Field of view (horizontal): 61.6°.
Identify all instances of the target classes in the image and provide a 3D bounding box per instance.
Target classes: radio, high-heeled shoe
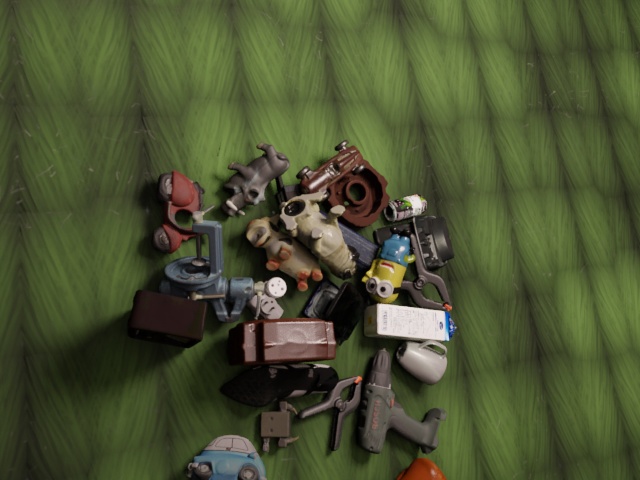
[{"bbox_3d":[-0.297,0.157,1.031,0.131,0.229,0.073,14,70,-16],"label":"radio"},{"bbox_3d":[-0.084,0.311,1.188,0.249,0.145,0.086,-2,85,6],"label":"high-heeled shoe"}]

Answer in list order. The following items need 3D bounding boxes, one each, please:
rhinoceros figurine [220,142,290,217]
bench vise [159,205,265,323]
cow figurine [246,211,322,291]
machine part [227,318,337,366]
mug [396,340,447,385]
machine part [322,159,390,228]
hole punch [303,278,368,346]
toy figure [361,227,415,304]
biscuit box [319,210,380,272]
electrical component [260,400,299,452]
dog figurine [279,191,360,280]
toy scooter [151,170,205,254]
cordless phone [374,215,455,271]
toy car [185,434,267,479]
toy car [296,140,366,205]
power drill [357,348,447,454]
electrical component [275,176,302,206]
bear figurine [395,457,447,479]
[{"bbox_3d":[-0.153,-0.133,1.227,0.190,0.073,0.112,-42,77,-2],"label":"rhinoceros figurine"},{"bbox_3d":[-0.223,0.056,1.108,0.224,0.129,0.240,5,114,7],"label":"bench vise"},{"bbox_3d":[-0.084,0.017,1.221,0.194,0.085,0.127,36,26,-24],"label":"cow figurine"},{"bbox_3d":[-0.083,0.213,1.120,0.201,0.201,0.087,4,74,-21],"label":"machine part"},{"bbox_3d":[0.246,0.284,1.294,0.107,0.109,0.081,28,31,-10],"label":"mug"},{"bbox_3d":[0.087,-0.116,1.348,0.179,0.056,0.179,5,77,-22],"label":"machine part"},{"bbox_3d":[0.036,0.160,1.256,0.115,0.092,0.142,52,57,-38],"label":"hole punch"},{"bbox_3d":[0.172,0.063,1.276,0.089,0.082,0.180,27,79,-39],"label":"toy figure"},{"bbox_3d":[0.044,0.001,1.300,0.202,0.059,0.063,31,68,-12],"label":"biscuit box"},{"bbox_3d":[-0.088,0.400,1.163,0.078,0.045,0.102,-7,77,5],"label":"electrical component"},{"bbox_3d":[-0.004,-0.001,1.214,0.121,0.190,0.173,-39,50,-16],"label":"dog figurine"},{"bbox_3d":[-0.290,-0.058,1.169,0.135,0.075,0.184,6,79,-21],"label":"toy scooter"},{"bbox_3d":[0.237,0.015,1.378,0.184,0.089,0.146,-11,84,-13],"label":"cordless phone"},{"bbox_3d":[-0.184,0.450,1.087,0.162,0.109,0.103,13,50,-7],"label":"toy car"},{"bbox_3d":[0.032,-0.165,1.270,0.202,0.053,0.089,-38,93,-29],"label":"toy car"},{"bbox_3d":[0.192,0.395,1.259,0.207,0.086,0.232,27,69,-19],"label":"power drill"},{"bbox_3d":[-0.074,-0.105,1.271,0.048,0.075,0.119,-10,78,-25],"label":"electrical component"},{"bbox_3d":[0.195,0.583,1.195,0.196,0.120,0.132,-33,95,-24],"label":"bear figurine"}]
